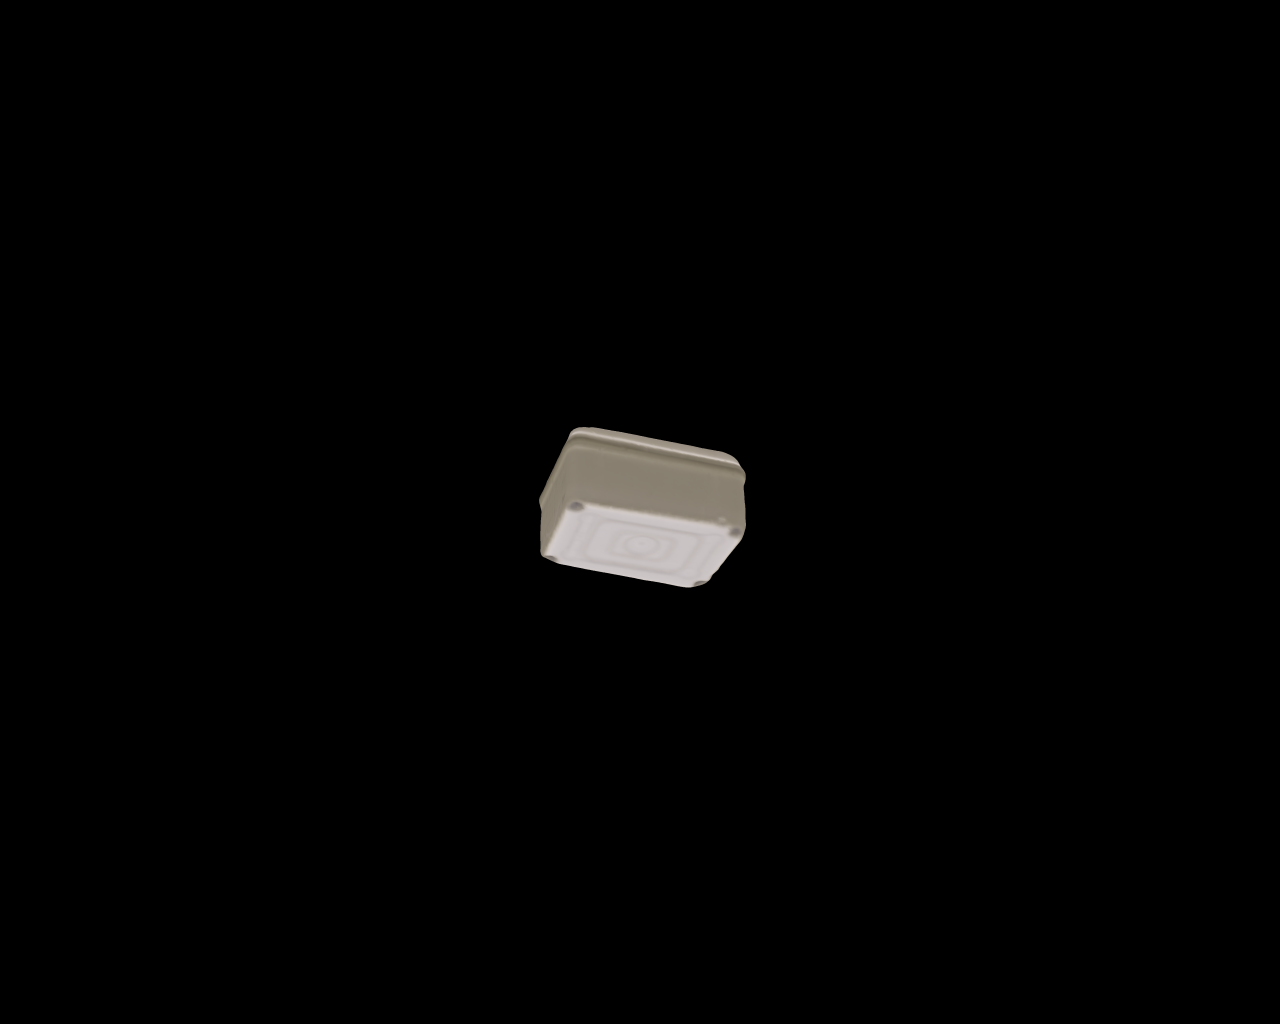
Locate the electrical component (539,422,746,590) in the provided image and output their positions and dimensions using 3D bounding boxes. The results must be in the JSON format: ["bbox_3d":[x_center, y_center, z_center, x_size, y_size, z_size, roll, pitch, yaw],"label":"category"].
[{"bbox_3d":[0.001,-0.003,0.650,0.113,0.057,0.078,11,-35,-16],"label":"electrical component"}]
